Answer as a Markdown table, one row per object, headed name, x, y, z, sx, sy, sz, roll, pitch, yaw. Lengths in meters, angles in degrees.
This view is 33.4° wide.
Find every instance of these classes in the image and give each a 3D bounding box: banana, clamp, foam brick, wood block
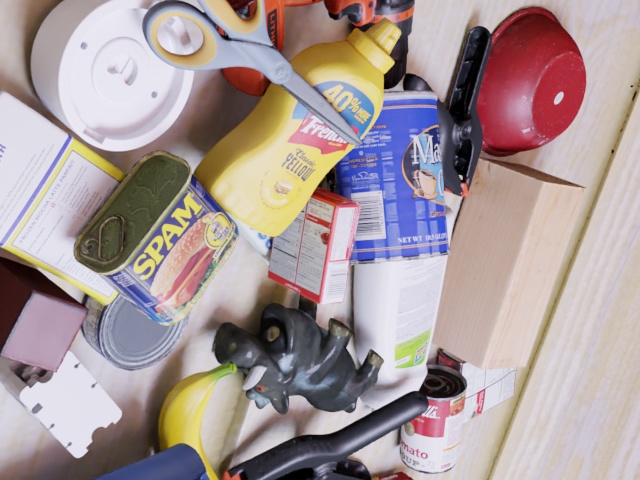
| name | x | y | z | sx | sy | sz | roll | pitch | yaw |
| --- | --- | --- | --- | --- | --- | --- | --- | --- | --- |
| banana | -0.108 | 0.188 | 0.949 | 0.037 | 0.069 | 0.198 | -73 | 167 | -54 |
| clamp | -0.002 | 0.225 | 1.070 | 0.209 | 0.036 | 0.165 | -14 | 146 | -27 |
| foam brick | -0.214 | 0.051 | 0.761 | 0.052 | 0.078 | 0.051 | 27 | 91 | -46 |
| wood block | 0.195 | 0.026 | 1.142 | 0.090 | 0.091 | 0.206 | 3 | 107 | -46 |
| clamp | 0.122 | -0.112 | 1.036 | 0.120 | 0.039 | 0.171 | -25 | 126 | -33 |

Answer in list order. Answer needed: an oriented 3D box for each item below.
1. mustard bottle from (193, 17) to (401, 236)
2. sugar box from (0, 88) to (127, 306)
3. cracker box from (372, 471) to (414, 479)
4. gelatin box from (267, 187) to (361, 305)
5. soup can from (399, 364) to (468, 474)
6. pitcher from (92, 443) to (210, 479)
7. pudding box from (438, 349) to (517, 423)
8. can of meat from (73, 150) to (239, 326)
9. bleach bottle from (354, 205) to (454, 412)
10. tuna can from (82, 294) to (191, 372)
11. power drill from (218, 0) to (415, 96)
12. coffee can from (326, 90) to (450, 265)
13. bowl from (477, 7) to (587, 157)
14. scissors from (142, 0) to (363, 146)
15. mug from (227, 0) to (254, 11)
| name | x | y | z | sx | sy | sz | roll | pitch | yaw |
| --- | --- | --- | --- | --- | --- | --- | --- | --- | --- |
| mustard bottle | -0.006 | -0.095 | 0.833 | 0.192 | 0.058 | 0.096 | -49 | 138 | 8 |
| sugar box | -0.195 | -0.030 | 0.762 | 0.176 | 0.048 | 0.093 | 38 | 81 | -45 |
| cracker box | 0.031 | 0.374 | 1.173 | 0.163 | 0.072 | 0.214 | -1 | 111 | -44 |
| gelatin box | -0.006 | 0.001 | 0.895 | 0.030 | 0.073 | 0.089 | -3 | 109 | -42 |
| soup can | 0.124 | 0.198 | 1.177 | 0.068 | 0.069 | 0.102 | -19 | 124 | -37 |
| pitcher | -0.197 | 0.266 | 0.847 | 0.242 | 0.145 | 0.149 | -14 | 108 | -29 |
| pudding box | 0.182 | 0.155 | 1.235 | 0.113 | 0.039 | 0.090 | -20 | 122 | -40 |
| can of meat | -0.115 | 0.001 | 0.778 | 0.102 | 0.058 | 0.084 | -54 | 139 | -14 |
| bleach bottle | 0.072 | 0.083 | 1.072 | 0.102 | 0.068 | 0.251 | -17 | 124 | -37 |
| tuna can | -0.149 | 0.060 | 0.862 | 0.085 | 0.034 | 0.086 | -22 | 124 | -36 |
| power drill | 0.004 | -0.185 | 0.873 | 0.187 | 0.057 | 0.184 | -30 | 133 | -33 |
| coffee can | 0.056 | -0.053 | 0.921 | 0.102 | 0.103 | 0.140 | -7 | 92 | -43 |
| bowl | 0.227 | -0.156 | 1.106 | 0.161 | 0.055 | 0.162 | -22 | 125 | -36 |
| scissors | -0.050 | -0.116 | 0.757 | 0.096 | 0.016 | 0.201 | -33 | 126 | -1 |
| mug | -0.078 | -0.230 | 0.751 | 0.081 | 0.093 | 0.117 | 25 | 63 | -43 |
